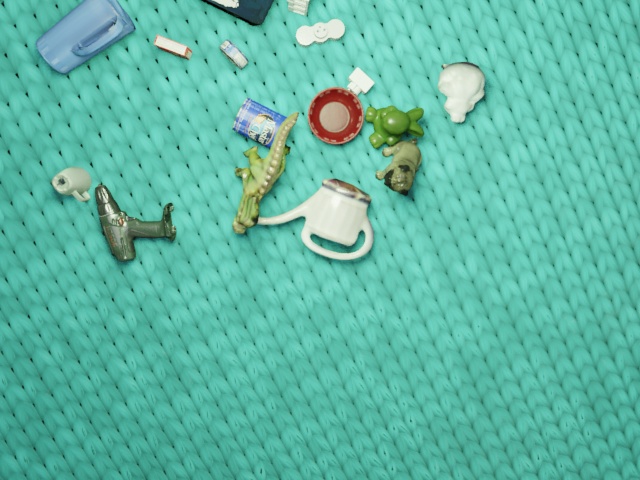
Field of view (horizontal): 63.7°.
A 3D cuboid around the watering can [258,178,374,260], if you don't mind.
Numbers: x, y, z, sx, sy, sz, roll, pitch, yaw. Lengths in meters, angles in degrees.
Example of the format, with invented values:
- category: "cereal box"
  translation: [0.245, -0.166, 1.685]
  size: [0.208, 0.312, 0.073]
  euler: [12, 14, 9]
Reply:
- category: "watering can"
  translation: [0.005, -0.075, 1.489]
  size: [0.347, 0.104, 0.223]
  euler: [21, 94, -6]

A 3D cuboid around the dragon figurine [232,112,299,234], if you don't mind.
- category: "dragon figurine"
  translation: [-0.155, -0.142, 1.381]
  size: [0.122, 0.403, 0.248]
  euler: [15, 58, -20]

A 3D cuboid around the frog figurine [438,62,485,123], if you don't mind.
- category: "frog figurine"
  translation: [0.398, -0.420, 1.468]
  size: [0.137, 0.122, 0.160]
  euler: [13, 85, -24]
